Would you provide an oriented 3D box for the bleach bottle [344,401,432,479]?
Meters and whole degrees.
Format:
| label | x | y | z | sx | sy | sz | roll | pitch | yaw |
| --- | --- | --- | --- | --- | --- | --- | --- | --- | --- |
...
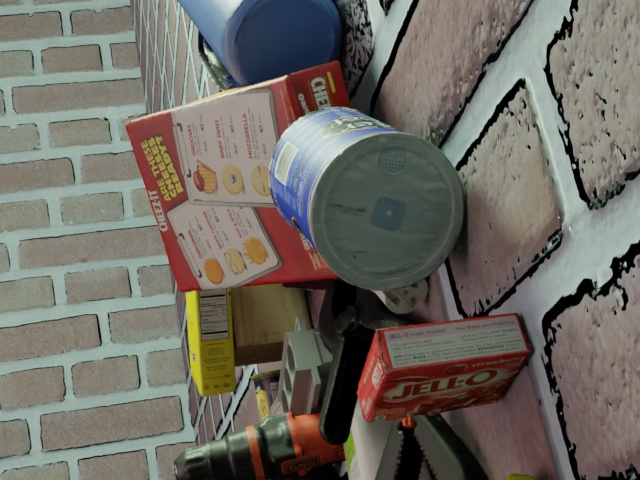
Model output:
| label | x | y | z | sx | sy | sz | roll | pitch | yaw |
| --- | --- | --- | --- | --- | --- | --- | --- | --- | --- |
| bleach bottle | 0.051 | 0.179 | 0.841 | 0.103 | 0.068 | 0.251 | 104 | 158 | -54 |

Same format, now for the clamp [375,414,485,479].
| label | x | y | z | sx | sy | sz | roll | pitch | yaw |
| --- | --- | --- | --- | --- | --- | --- | --- | --- | --- |
| clamp | 0.067 | 0.214 | 0.712 | 0.165 | 0.036 | 0.210 | -35 | 49 | 33 |

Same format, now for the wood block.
| label | x | y | z | sx | sy | sz | roll | pitch | yaw |
| --- | --- | --- | --- | --- | --- | --- | --- | --- | --- |
| wood block | -0.075 | 0.035 | 1.255 | 0.091 | 0.090 | 0.206 | 113 | 148 | -66 |

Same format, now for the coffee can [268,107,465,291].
| label | x | y | z | sx | sy | sz | roll | pitch | yaw |
| --- | --- | --- | --- | --- | --- | --- | --- | --- | --- |
| coffee can | 0.027 | -0.033 | 0.737 | 0.140 | 0.102 | 0.103 | -135 | 40 | -70 |

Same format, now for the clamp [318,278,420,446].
| label | x | y | z | sx | sy | sz | roll | pitch | yaw |
| --- | --- | --- | --- | --- | --- | --- | --- | --- | --- |
| clamp | 0.028 | 0.080 | 0.845 | 0.120 | 0.039 | 0.171 | -46 | 25 | 11 |

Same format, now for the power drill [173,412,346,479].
| label | x | y | z | sx | sy | sz | roll | pitch | yaw |
| --- | --- | --- | --- | --- | --- | --- | --- | --- | --- |
| power drill | -0.041 | 0.242 | 1.049 | 0.187 | 0.184 | 0.057 | 83 | 174 | -50 |

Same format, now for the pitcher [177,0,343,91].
| label | x | y | z | sx | sy | sz | roll | pitch | yaw |
| --- | --- | --- | --- | --- | --- | --- | --- | --- | --- |
| pitcher | -0.067 | -0.221 | 1.005 | 0.149 | 0.145 | 0.243 | 55 | -176 | -38 |

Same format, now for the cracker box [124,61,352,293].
| label | x | y | z | sx | sy | sz | roll | pitch | yaw |
| --- | --- | --- | --- | --- | --- | --- | --- | --- | --- |
| cracker box | -0.056 | -0.047 | 0.906 | 0.214 | 0.071 | 0.164 | -7 | 103 | 45 |

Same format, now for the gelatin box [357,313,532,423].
| label | x | y | z | sx | sy | sz | roll | pitch | yaw |
| --- | --- | --- | --- | --- | --- | --- | --- | --- | --- |
| gelatin box | 0.071 | 0.077 | 0.632 | 0.073 | 0.089 | 0.030 | 103 | 157 | -57 |

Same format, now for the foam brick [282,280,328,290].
| label | x | y | z | sx | sy | sz | roll | pitch | yaw |
| --- | --- | --- | --- | --- | --- | --- | --- | --- | --- |
| foam brick | -0.006 | 0.001 | 0.986 | 0.051 | 0.053 | 0.078 | -83 | -3 | -58 |

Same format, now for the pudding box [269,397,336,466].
| label | x | y | z | sx | sy | sz | roll | pitch | yaw |
| --- | --- | --- | --- | --- | --- | --- | --- | --- | --- |
| pudding box | -0.017 | 0.207 | 1.168 | 0.090 | 0.039 | 0.113 | 116 | 149 | -43 |

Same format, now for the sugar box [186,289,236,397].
| label | x | y | z | sx | sy | sz | roll | pitch | yaw |
| --- | --- | --- | --- | --- | --- | --- | --- | --- | --- |
| sugar box | -0.125 | 0.077 | 1.191 | 0.093 | 0.048 | 0.176 | -151 | 55 | -73 |

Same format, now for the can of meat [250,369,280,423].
| label | x | y | z | sx | sy | sz | roll | pitch | yaw |
| --- | --- | --- | --- | --- | --- | --- | --- | --- | --- |
| can of meat | -0.045 | 0.199 | 1.287 | 0.102 | 0.057 | 0.084 | 137 | 123 | -75 |
